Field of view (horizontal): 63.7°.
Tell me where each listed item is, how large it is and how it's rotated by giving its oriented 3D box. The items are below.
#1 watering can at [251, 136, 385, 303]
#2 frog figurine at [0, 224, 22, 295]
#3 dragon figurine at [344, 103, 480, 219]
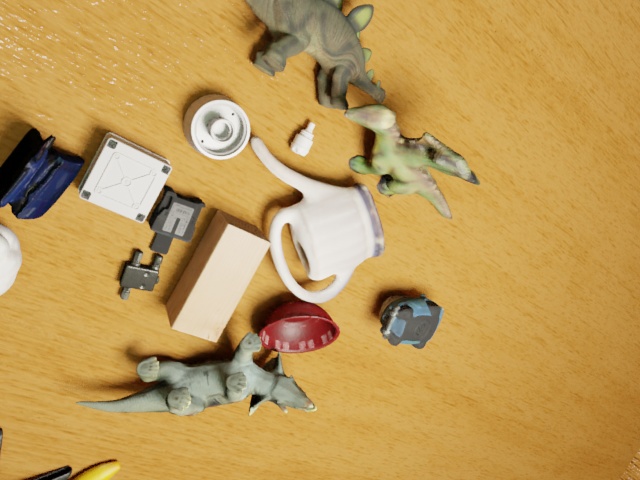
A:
[{"bbox_3d":[0.003,-0.049,0.968,0.226,0.105,0.342,-20,110,-18],"label":"watering can"},{"bbox_3d":[-0.498,0.046,0.734,0.121,0.161,0.137,40,90,-32],"label":"frog figurine"},{"bbox_3d":[0.188,-0.129,0.950,0.406,0.245,0.122,32,89,-28],"label":"dragon figurine"}]
